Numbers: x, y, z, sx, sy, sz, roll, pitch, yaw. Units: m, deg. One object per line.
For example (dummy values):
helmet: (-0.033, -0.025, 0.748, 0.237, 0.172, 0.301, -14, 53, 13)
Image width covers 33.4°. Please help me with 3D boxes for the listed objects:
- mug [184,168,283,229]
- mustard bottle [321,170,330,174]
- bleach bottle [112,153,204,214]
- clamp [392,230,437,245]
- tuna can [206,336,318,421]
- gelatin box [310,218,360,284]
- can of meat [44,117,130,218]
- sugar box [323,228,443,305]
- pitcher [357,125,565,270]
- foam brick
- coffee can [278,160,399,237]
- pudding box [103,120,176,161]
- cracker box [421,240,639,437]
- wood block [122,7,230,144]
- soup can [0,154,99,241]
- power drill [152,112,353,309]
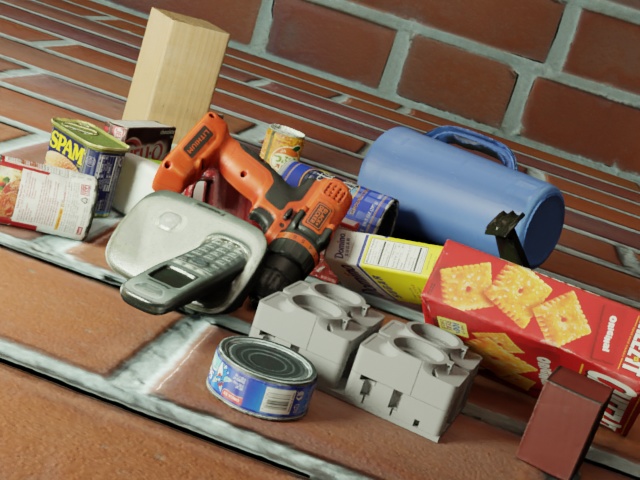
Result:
mug: (-0.101, -0.038, 1.195, 0.117, 0.081, 0.093, 9, -5, -41)
mustard bottle: (0.022, -0.054, 1.489, 0.096, 0.058, 0.192, 5, 18, -40)
bleach bottle: (-0.136, -0.055, 1.305, 0.103, 0.068, 0.250, 28, 15, 33)
clamp: (0.144, 0.036, 1.344, 0.164, 0.036, 0.210, 16, 18, -14)
tuna can: (-0.046, 0.110, 0.855, 0.086, 0.034, 0.086, 17, 14, -5)
gelatin box: (-0.008, 0.001, 1.219, 0.089, 0.073, 0.030, 20, 15, 9)
can of meat: (-0.267, -0.081, 1.197, 0.057, 0.084, 0.102, 1, 22, -47)
sugar box: (0.100, 0.036, 1.142, 0.176, 0.048, 0.093, 7, -22, 25)
pitcher: (0.181, -0.056, 1.324, 0.243, 0.149, 0.144, 23, 14, 37)
foam brick: (0.206, 0.155, 0.900, 0.051, 0.078, 0.052, 24, 18, 20)
coffee can: (0.011, -0.026, 1.282, 0.140, 0.103, 0.102, 21, 15, 14)
pudding box: (-0.227, -0.100, 1.301, 0.039, 0.090, 0.113, 22, 15, 18)
cracker box: (0.205, 0.095, 0.995, 0.214, 0.072, 0.164, 22, -20, 17)
wood block: (-0.206, -0.205, 1.481, 0.090, 0.206, 0.091, 8, 17, -32)
soup can: (-0.279, -0.042, 1.070, 0.102, 0.068, 0.068, 13, 15, -19)
power drill: (-0.076, -0.033, 1.098, 0.187, 0.057, 0.184, 35, 50, -1)
